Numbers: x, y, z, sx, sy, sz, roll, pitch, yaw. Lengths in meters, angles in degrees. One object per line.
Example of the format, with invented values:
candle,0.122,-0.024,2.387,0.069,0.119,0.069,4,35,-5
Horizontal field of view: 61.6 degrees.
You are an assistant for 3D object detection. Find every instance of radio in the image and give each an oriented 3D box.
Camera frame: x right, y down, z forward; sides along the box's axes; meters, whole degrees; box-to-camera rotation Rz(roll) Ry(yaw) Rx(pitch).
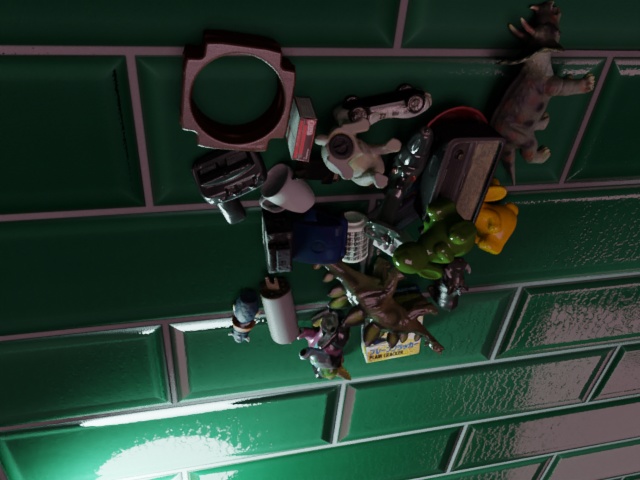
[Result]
radio,0.293,-0.133,1.153,0.131,0.073,0.229,0,125,-15

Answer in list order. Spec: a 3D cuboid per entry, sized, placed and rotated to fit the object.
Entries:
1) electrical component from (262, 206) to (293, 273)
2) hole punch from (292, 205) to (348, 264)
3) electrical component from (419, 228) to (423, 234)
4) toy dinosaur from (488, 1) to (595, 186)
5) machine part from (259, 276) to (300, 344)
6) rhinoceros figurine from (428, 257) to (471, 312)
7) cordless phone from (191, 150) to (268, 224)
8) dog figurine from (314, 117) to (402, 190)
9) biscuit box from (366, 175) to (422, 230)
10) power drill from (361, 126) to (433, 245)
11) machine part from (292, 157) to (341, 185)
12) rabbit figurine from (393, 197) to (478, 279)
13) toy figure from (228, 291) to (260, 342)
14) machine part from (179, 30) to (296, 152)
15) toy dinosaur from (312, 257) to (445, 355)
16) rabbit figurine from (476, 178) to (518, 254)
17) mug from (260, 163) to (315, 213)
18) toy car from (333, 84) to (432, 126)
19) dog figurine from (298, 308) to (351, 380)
electrical component,-0.093,0.006,1.187,0.058,0.134,0.114,-8,130,-10
hole punch,-0.002,-0.004,1.201,0.116,0.092,0.142,19,127,23
electrical component,0.295,-0.020,1.351,0.094,0.021,0.063,-15,129,-6
toy dinosaur,0.426,-0.278,1.140,0.192,0.131,0.404,9,128,-7
machine part,-0.099,0.181,1.354,0.079,0.079,0.242,-14,128,-6
rhinoceros figurine,0.338,0.111,1.406,0.073,0.112,0.190,-8,136,-7
cordless phone,-0.171,-0.107,1.128,0.147,0.089,0.184,-23,140,1
dog figurine,0.062,-0.164,1.095,0.172,0.190,0.121,32,85,-8
biscuit box,0.207,-0.082,1.254,0.203,0.059,0.062,-36,126,13
power drill,0.158,-0.104,1.110,0.086,0.207,0.232,18,162,-1
machine part,0.001,-0.150,1.123,0.139,0.039,0.084,-15,127,-47
rabbit figurine,0.226,0.012,1.134,0.170,0.121,0.159,-28,151,-7
toy figure,-0.189,0.196,1.353,0.058,0.064,0.154,-29,147,-44
machine part,-0.154,-0.272,0.991,0.201,0.087,0.200,0,126,-18
toy dinosaur,0.129,0.145,1.331,0.471,0.105,0.198,42,88,-10
rabbit figurine,0.384,-0.069,1.286,0.173,0.122,0.162,28,113,-11
mug,-0.069,-0.095,1.154,0.107,0.081,0.109,29,115,-39
toy car,0.126,-0.266,1.082,0.202,0.074,0.056,-13,125,-6
dog figurine,0.038,0.300,1.469,0.191,0.109,0.219,-36,132,9
